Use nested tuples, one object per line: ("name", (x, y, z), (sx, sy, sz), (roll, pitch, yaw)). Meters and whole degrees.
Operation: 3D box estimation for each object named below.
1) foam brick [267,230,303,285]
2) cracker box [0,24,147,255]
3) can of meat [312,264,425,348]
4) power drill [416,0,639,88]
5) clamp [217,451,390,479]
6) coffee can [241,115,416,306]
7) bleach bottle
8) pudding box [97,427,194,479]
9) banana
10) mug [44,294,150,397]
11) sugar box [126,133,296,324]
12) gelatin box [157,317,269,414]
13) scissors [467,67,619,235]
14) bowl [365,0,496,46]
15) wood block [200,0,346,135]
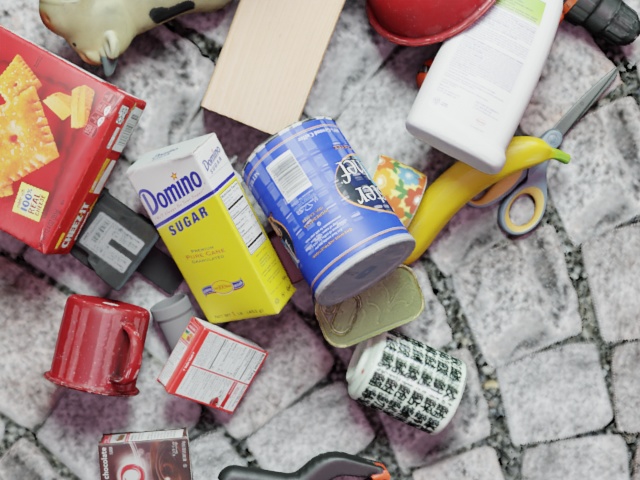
("foam brick", (-0.007, 0.001, 1.047), (0.078, 0.053, 0.051), (-27, 97, -1))
("cracker box", (-0.294, -0.107, 0.981), (0.214, 0.072, 0.164), (29, 93, 6))
("can of meat", (0.043, 0.058, 1.041), (0.102, 0.084, 0.057), (-22, 98, -2))
("power drill", (0.197, -0.193, 1.041), (0.184, 0.057, 0.187), (34, 90, -4))
("clamp", (-0.017, 0.255, 1.082), (0.171, 0.039, 0.120), (-28, 104, -6))
("coffee can", (0.007, -0.026, 0.963), (0.103, 0.103, 0.140), (-32, 73, -1))
("bleach bottle", (0.176, -0.193, 0.978), (0.102, 0.068, 0.251), (28, 89, 3))
("pudding box", (-0.171, 0.248, 1.068), (0.090, 0.039, 0.113), (-4, 97, -4))
("banana", (0.147, -0.047, 1.039), (0.198, 0.037, 0.069), (-32, 114, 12))
("mug", (-0.203, 0.101, 1.014), (0.093, 0.117, 0.081), (12, 90, -37))
("sugar box", (-0.102, -0.007, 1.003), (0.094, 0.048, 0.176), (-12, 117, 36))
("gelatin box", (-0.105, 0.124, 1.045), (0.089, 0.030, 0.073), (27, 95, -41))
("scissors", (0.237, -0.081, 1.076), (0.202, 0.016, 0.096), (-32, 100, 0))
("bowl", (0.097, -0.261, 0.974), (0.162, 0.162, 0.055), (-55, 139, 3))
("wood block", (-0.034, -0.205, 1.003), (0.090, 0.090, 0.206), (21, 94, -7))
